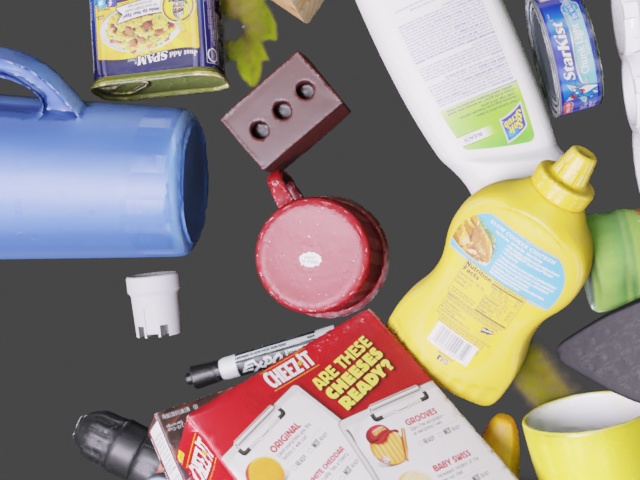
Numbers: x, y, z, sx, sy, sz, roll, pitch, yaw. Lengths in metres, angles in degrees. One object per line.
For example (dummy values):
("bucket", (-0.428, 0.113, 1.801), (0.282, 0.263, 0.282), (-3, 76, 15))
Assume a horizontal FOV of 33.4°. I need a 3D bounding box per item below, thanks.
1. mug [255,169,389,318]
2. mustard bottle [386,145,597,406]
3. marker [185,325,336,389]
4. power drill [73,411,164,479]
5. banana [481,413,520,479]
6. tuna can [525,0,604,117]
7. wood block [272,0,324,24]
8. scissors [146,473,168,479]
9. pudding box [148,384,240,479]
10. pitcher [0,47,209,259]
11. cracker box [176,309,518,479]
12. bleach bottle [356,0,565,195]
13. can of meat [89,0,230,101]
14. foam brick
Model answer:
("mug", (-0.005, 0.001, 0.768), (0.093, 0.081, 0.117), (-27, 85, 7))
("mustard bottle", (0.127, 0.017, 0.720), (0.096, 0.058, 0.192), (36, 121, 12))
("marker", (-0.044, 0.089, 0.803), (0.121, 0.020, 0.020), (-17, 86, 8))
("power drill", (-0.126, 0.238, 0.792), (0.184, 0.057, 0.188), (24, 92, 9))
("banana", (0.140, 0.224, 0.755), (0.070, 0.037, 0.198), (-24, 80, 29))
("tuna can", (0.170, -0.131, 0.742), (0.034, 0.086, 0.086), (-14, 86, 7))
("wood block", (-0.074, -0.260, 0.784), (0.206, 0.090, 0.091), (35, 93, 9))
("scissors", (-0.095, 0.266, 0.752), (0.096, 0.016, 0.202), (-22, 86, 5))
("pudding box", (-0.054, 0.152, 0.756), (0.113, 0.039, 0.090), (-16, 66, -27))
("pitcher", (-0.210, -0.054, 0.776), (0.243, 0.149, 0.145), (2, 80, 6))
("cracker box", (0.034, 0.172, 0.697), (0.163, 0.072, 0.214), (-27, 65, -34))
("bleach bottle", (0.103, -0.103, 0.765), (0.102, 0.068, 0.251), (-22, 88, 10))
("can of meat", (-0.123, -0.155, 0.805), (0.102, 0.057, 0.084), (-5, 86, 9))
("foam brick", (-0.024, -0.093, 0.789), (0.078, 0.051, 0.053), (-41, 83, 5))
